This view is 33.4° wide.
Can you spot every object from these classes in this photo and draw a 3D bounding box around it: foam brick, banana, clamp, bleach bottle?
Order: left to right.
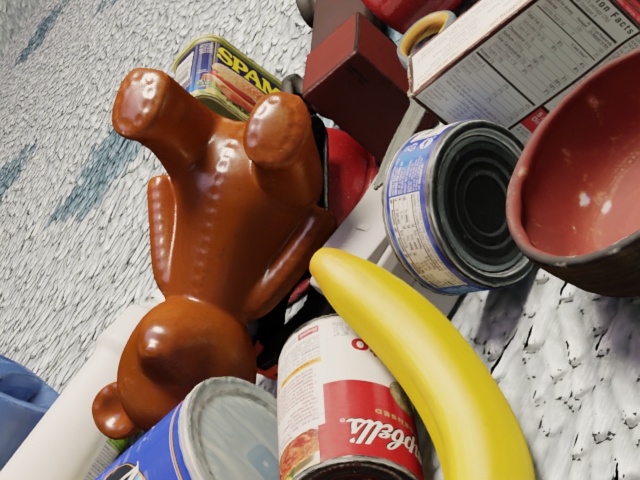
[{"bbox_3d":[-0.168,0.141,0.754,0.250,0.068,0.102,-57,-6,-18],"label":"bleach bottle"},{"bbox_3d":[-0.004,0.001,0.662,0.171,0.039,0.120,-55,44,-1],"label":"clamp"},{"bbox_3d":[0.034,-0.101,0.710,0.053,0.078,0.051,-37,28,29],"label":"foam brick"},{"bbox_3d":[0.049,0.070,0.474,0.037,0.069,0.198,-61,30,31],"label":"banana"}]

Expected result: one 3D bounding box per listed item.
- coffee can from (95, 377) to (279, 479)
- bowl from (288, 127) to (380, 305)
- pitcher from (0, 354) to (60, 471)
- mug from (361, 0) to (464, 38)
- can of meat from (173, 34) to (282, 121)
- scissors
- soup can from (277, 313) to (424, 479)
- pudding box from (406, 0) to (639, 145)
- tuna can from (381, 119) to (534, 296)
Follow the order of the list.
[{"bbox_3d":[-0.073,0.152,0.549,0.140,0.102,0.103,-42,28,23],"label":"coffee can"},{"bbox_3d":[-0.033,-0.026,0.756,0.162,0.055,0.162,-39,30,27],"label":"bowl"},{"bbox_3d":[-0.308,0.202,0.824,0.243,0.149,0.145,-62,7,-1],"label":"pitcher"},{"bbox_3d":[0.062,-0.202,0.749,0.082,0.117,0.093,-45,30,28],"label":"mug"},{"bbox_3d":[-0.073,-0.106,0.871,0.058,0.102,0.084,-39,31,29],"label":"can of meat"},{"bbox_3d":[0.082,-0.095,0.635,0.096,0.016,0.201,-16,31,17],"label":"scissors"},{"bbox_3d":[0.013,0.093,0.518,0.069,0.068,0.102,-41,28,24],"label":"soup can"},{"bbox_3d":[0.114,-0.089,0.546,0.114,0.090,0.039,-36,31,33],"label":"pudding box"},{"bbox_3d":[0.073,-0.016,0.530,0.034,0.086,0.086,-12,48,52],"label":"tuna can"}]
